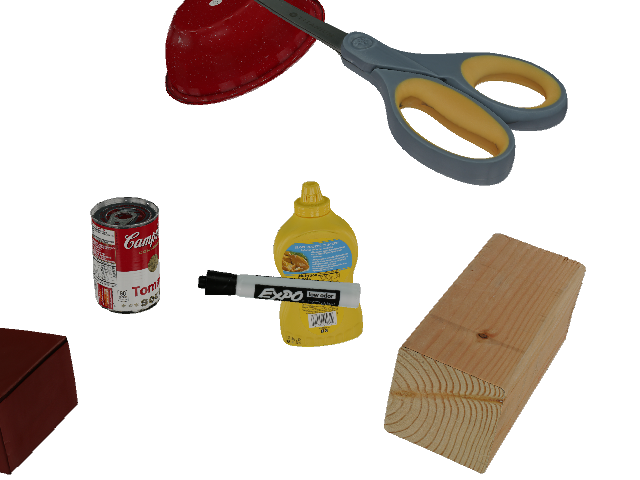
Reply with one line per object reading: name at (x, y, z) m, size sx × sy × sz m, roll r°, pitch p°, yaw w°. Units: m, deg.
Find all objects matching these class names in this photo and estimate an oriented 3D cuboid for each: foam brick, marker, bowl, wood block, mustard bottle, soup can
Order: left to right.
foam brick at (-0.196, 0.097, 0.664) m, size 0.053 × 0.051 × 0.078 m, roll 7°, pitch 29°, yaw 21°
soup can at (-0.199, 0.016, 1.093) m, size 0.068 × 0.102 × 0.068 m, roll 2°, pitch 26°, yaw -1°
bowl at (-0.080, -0.193, 0.956) m, size 0.162 × 0.162 × 0.055 m, roll 0°, pitch -44°, yaw 35°
marker at (-0.031, 0.036, 0.799) m, size 0.121 × 0.020 × 0.020 m, roll 5°, pitch 0°, yaw -4°
mustard bottle at (-0.005, 0.025, 1.219) m, size 0.096 × 0.192 × 0.058 m, roll -6°, pitch 23°, yaw -3°
wood block at (0.143, 0.087, 0.901) m, size 0.091 × 0.090 × 0.205 m, roll 22°, pitch 35°, yaw 21°

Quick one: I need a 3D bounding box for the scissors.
scissors at (0.041, -0.094, 0.529) m, size 0.096 × 0.016 × 0.202 m, roll -20°, pitch 47°, yaw -22°
